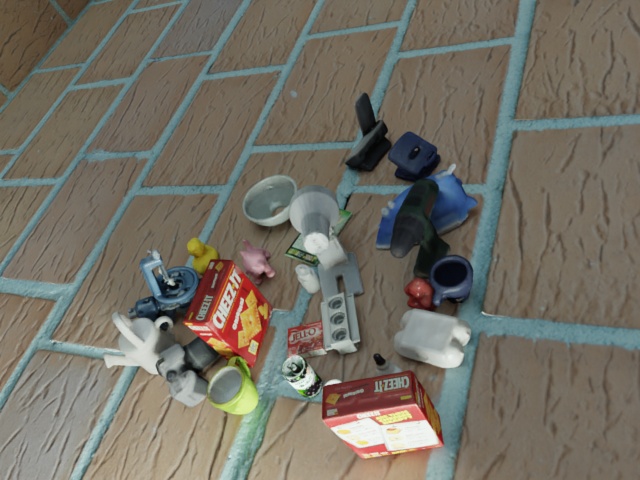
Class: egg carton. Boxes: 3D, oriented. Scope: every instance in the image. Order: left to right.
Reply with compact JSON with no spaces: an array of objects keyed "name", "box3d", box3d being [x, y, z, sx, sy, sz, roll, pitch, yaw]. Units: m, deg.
[{"name":"egg carton","box3d":[0.226,0.200,1.163,0.149,0.070,0.107,8,58,32]}]

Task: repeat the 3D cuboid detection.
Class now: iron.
[{"name":"iron","box3d":[0.227,-0.078,1.338,0.258,0.142,0.118,-28,47,4]}]

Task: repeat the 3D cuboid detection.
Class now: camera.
[{"name":"camera","box3d":[-0.300,0.287,1.335,0.137,0.101,0.142,-38,47,-5]}]

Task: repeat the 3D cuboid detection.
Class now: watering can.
[{"name":"watering can","box3d":[-0.437,0.244,1.374,0.100,0.195,0.173,17,63,36]}]

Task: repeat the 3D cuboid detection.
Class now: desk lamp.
[{"name":"desk lamp","box3d":[0.012,0.005,1.329,0.118,0.214,0.203,-21,47,10]}]

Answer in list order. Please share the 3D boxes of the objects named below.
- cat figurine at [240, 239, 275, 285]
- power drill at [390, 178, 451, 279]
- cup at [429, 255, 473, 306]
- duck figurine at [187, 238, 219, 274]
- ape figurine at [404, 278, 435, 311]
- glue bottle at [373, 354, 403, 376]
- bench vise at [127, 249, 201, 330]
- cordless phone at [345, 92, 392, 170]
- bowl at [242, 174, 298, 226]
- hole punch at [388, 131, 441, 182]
[{"name":"cat figurine","box3d":[-0.167,0.049,1.449,0.067,0.118,0.127,-29,46,3]},{"name":"power drill","box3d":[0.219,-0.009,1.239,0.075,0.209,0.230,2,55,28]},{"name":"cup","box3d":[0.276,0.103,1.199,0.091,0.095,0.118,18,63,36]},{"name":"duck figurine","box3d":[-0.327,0.037,1.561,0.077,0.086,0.104,-30,46,2]},{"name":"ape figurine","box3d":[0.215,0.111,1.225,0.076,0.092,0.077,-25,47,6]},{"name":"glue bottle","box3d":[0.134,0.259,1.090,0.077,0.174,0.037,12,60,33]},{"name":"bench vise","box3d":[-0.398,0.128,1.431,0.207,0.220,0.121,-46,48,-13]},{"name":"cordless phone","box3d":[0.108,-0.292,1.540,0.093,0.186,0.148,19,64,36]},{"name":"bowl","box3d":[-0.124,-0.096,1.574,0.167,0.075,0.167,-14,49,17]},{"name":"hole punch","box3d":[0.244,-0.215,1.475,0.100,0.091,0.109,24,67,38]}]
